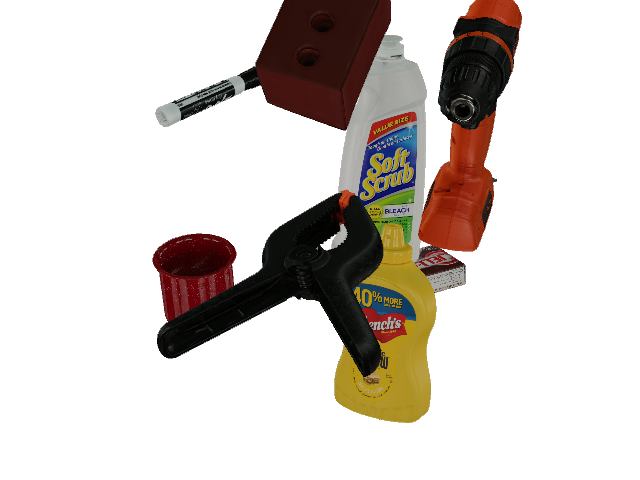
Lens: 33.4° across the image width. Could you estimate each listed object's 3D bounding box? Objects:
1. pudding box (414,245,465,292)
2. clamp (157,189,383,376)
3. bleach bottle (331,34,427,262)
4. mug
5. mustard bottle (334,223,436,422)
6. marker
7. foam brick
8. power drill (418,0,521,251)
[{"bbox_3d":[0.146,0.048,1.587,0.113,0.039,0.090,-16,24,-20],"label":"pudding box"},{"bbox_3d":[-0.019,0.027,0.796,0.165,0.036,0.209,-1,33,16],"label":"clamp"},{"bbox_3d":[0.063,-0.096,1.160,0.102,0.251,0.068,-4,25,-7],"label":"bleach bottle"},{"bbox_3d":[-0.148,0.046,1.214,0.117,0.081,0.093,26,42,36],"label":"mug"},{"bbox_3d":[0.065,0.078,1.048,0.096,0.192,0.058,12,17,30],"label":"mustard bottle"},{"bbox_3d":[-0.099,-0.135,0.987,0.120,0.020,0.020,-30,18,-34],"label":"marker"},{"bbox_3d":[0.003,-0.113,0.609,0.053,0.078,0.051,19,-14,11],"label":"foam brick"},{"bbox_3d":[0.120,-0.087,0.864,0.057,0.188,0.184,14,37,11],"label":"power drill"}]
